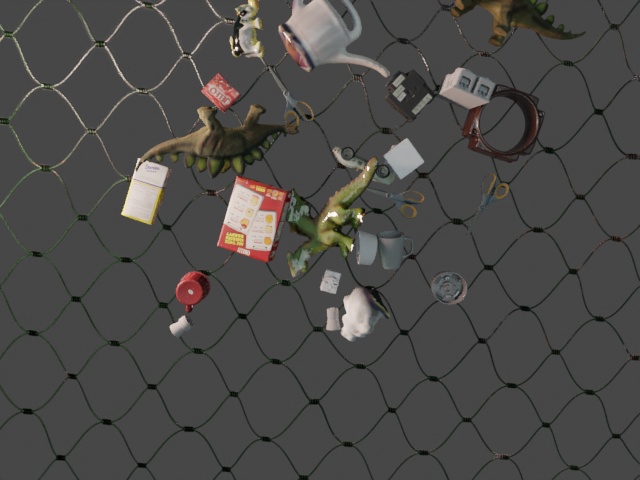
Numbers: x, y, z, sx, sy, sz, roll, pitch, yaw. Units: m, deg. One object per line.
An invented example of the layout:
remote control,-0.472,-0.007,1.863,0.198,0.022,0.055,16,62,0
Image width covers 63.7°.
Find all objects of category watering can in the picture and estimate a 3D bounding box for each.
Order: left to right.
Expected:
watering can,0.029,-0.560,1.463,0.224,0.104,0.346,-36,95,3

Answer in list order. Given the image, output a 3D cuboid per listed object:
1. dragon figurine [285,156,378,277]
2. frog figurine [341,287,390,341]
dragon figurine,0.005,-0.076,1.506,0.243,0.123,0.407,17,100,5
frog figurine,0.112,0.223,1.539,0.158,0.121,0.139,-39,64,11
